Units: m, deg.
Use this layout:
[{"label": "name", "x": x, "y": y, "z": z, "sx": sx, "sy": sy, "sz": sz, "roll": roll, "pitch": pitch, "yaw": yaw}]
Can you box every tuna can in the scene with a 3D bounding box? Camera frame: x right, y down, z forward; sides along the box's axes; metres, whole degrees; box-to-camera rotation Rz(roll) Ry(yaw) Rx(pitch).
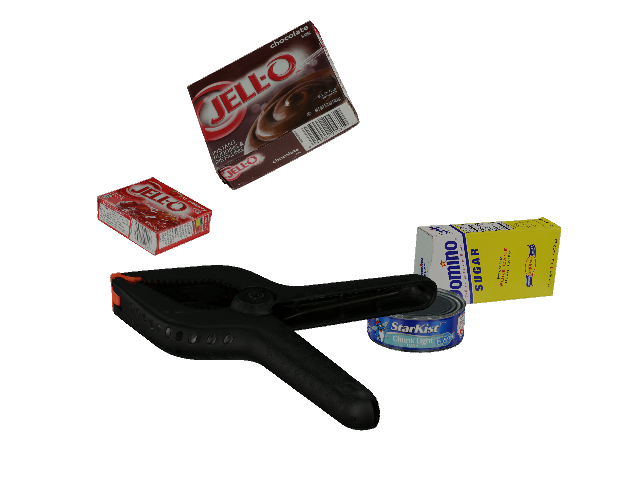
[{"label": "tuna can", "x": 0.083, "y": 0.068, "z": 0.930, "sx": 0.086, "sy": 0.034, "sz": 0.086, "roll": 0, "pitch": 15, "yaw": 0}]

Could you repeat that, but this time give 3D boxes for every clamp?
[{"label": "clamp", "x": -0.033, "y": 0.047, "z": 0.683, "sx": 0.210, "sy": 0.036, "sz": 0.164, "roll": 13, "pitch": 27, "yaw": 21}]

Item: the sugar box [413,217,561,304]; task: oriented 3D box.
[{"label": "sugar box", "x": 0.199, "y": 0.026, "z": 1.280, "sx": 0.176, "sy": 0.093, "sz": 0.048, "roll": -6, "pitch": 20, "yaw": -23}]

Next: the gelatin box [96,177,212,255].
[{"label": "gelatin box", "x": -0.163, "y": -0.026, "z": 1.046, "sx": 0.089, "sy": 0.030, "sz": 0.073, "roll": 29, "pitch": 36, "yaw": 31}]

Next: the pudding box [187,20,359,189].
[{"label": "pudding box", "x": -0.037, "y": -0.103, "z": 0.810, "sx": 0.113, "sy": 0.090, "sz": 0.039, "roll": -26, "pitch": -33, "yaw": 6}]
